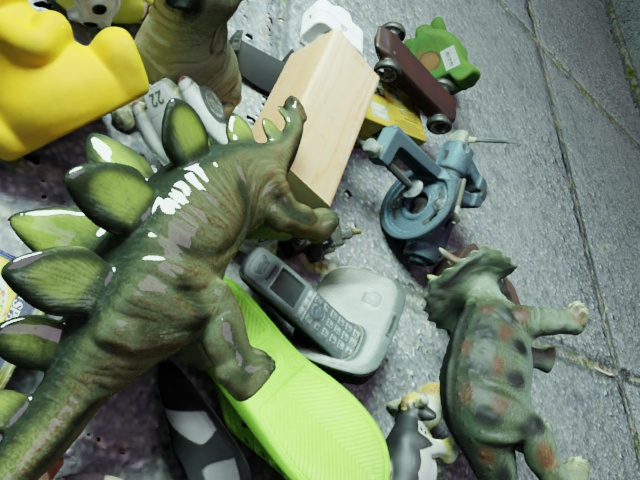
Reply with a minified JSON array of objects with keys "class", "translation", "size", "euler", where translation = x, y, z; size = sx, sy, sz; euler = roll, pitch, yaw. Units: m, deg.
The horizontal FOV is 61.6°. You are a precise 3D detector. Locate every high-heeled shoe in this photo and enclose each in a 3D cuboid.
[{"class":"high-heeled shoe","translation":[-0.113,0.233,0.427],"size":[0.145,0.086,0.249],"euler":[-30,73,-17]}]

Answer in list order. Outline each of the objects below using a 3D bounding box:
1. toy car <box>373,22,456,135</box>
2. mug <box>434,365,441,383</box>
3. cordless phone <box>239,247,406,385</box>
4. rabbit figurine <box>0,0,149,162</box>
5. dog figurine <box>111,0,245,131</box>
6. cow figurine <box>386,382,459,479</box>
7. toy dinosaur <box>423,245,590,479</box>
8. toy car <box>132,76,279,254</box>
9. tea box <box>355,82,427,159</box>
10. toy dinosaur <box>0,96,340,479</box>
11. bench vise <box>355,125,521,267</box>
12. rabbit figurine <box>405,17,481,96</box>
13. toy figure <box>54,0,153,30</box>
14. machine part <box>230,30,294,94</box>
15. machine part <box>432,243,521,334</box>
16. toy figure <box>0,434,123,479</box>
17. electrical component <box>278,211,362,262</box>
[{"class":"toy car","translation":[0.139,-0.235,0.797],"size":[0.202,0.053,0.089],"euler":[29,61,-38]},{"class":"mug","translation":[0.207,0.200,0.741],"size":[0.107,0.081,0.109],"euler":[-35,99,-37]},{"class":"cordless phone","translation":[-0.001,0.059,0.596],"size":[0.184,0.089,0.146],"euler":[45,45,-14]},{"class":"rabbit figurine","translation":[-0.249,-0.160,0.425],"size":[0.162,0.122,0.173],"euler":[-33,116,-26]},{"class":"dog figurine","translation":[-0.107,-0.189,0.527],"size":[0.172,0.191,0.121],"euler":[-20,86,-50]},{"class":"cow figurine","translation":[0.108,0.239,0.628],"size":[0.098,0.068,0.167],"euler":[30,50,-25]},{"class":"toy dinosaur","translation":[0.202,0.166,0.633],"size":[0.192,0.131,0.405],"euler":[15,55,0]},{"class":"toy car","translation":[-0.100,-0.067,0.529],"size":[0.201,0.074,0.056],"euler":[55,24,-35]},{"class":"tea box","translation":[0.077,-0.192,0.804],"size":[0.169,0.068,0.098],"euler":[11,63,-44]},{"class":"toy dinosaur","translation":[-0.119,0.028,0.396],"size":[0.198,0.105,0.471],"euler":[46,52,-29]},{"class":"bench vise","translation":[0.147,-0.089,0.756],"size":[0.240,0.129,0.223],"euler":[34,83,-39]},{"class":"rabbit figurine","translation":[0.218,-0.322,1.004],"size":[0.159,0.121,0.170],"euler":[63,23,9]},{"class":"toy figure","translation":[-0.193,-0.267,0.562],"size":[0.180,0.082,0.089],"euler":[-26,71,-41]},{"class":"machine part","translation":[-0.065,-0.221,0.701],"size":[0.139,0.039,0.084],"euler":[12,71,-43]},{"class":"machine part","translation":[0.245,0.096,0.843],"size":[0.179,0.056,0.179],"euler":[21,57,-36]},{"class":"toy figure","translation":[-0.182,0.182,0.369],"size":[0.154,0.058,0.064],"euler":[40,26,-22]},{"class":"electrical component","translation":[-0.002,-0.001,0.615],"size":[0.078,0.102,0.045],"euler":[-28,85,-26]}]
